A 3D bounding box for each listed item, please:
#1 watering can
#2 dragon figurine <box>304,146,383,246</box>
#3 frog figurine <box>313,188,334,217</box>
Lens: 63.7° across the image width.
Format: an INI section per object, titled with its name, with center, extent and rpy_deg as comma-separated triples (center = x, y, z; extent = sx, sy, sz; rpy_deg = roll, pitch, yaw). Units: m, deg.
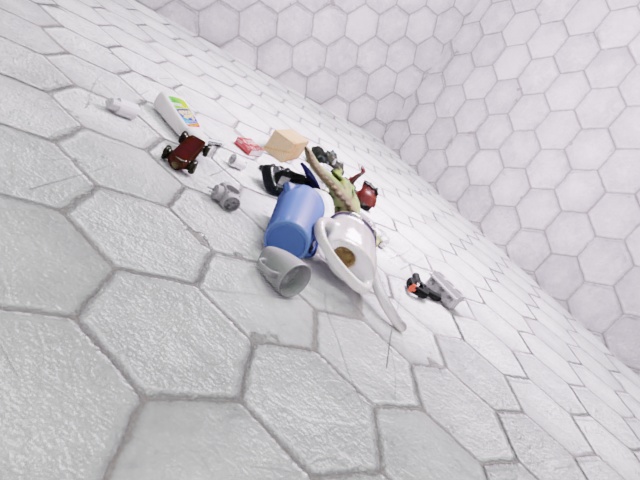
[watering can]
center = 0.104, 0.061, 1.292
extent = 0.344, 0.103, 0.229
rpy_deg = 47, 27, -19
[dragon figurine]
center = 0.085, -0.103, 1.599
extent = 0.403, 0.122, 0.248
rpy_deg = 44, 10, -45
[frog figurine]
center = 0.005, -0.075, 1.486
extent = 0.161, 0.123, 0.135
rpy_deg = 36, -5, 40
